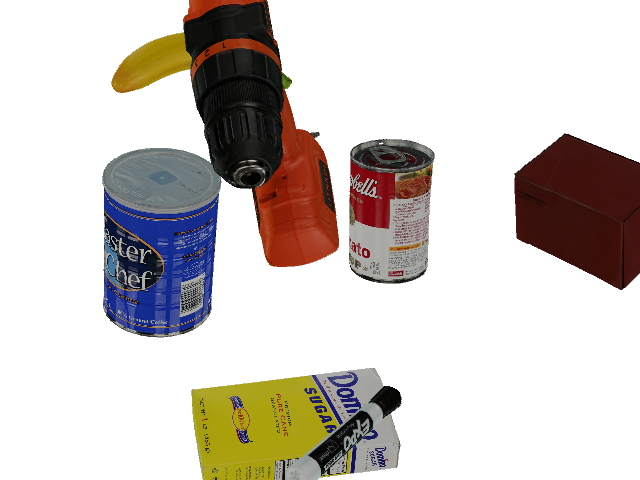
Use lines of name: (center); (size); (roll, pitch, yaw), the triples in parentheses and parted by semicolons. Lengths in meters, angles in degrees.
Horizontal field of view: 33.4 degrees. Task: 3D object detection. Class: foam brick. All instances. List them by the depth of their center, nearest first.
foam brick: (0.159, -0.019, 0.626); (0.051, 0.053, 0.078); (-36, 46, -27)

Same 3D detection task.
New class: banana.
banana: (-0.124, -0.183, 1.081); (0.197, 0.070, 0.037); (-8, -39, -29)

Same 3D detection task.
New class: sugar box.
sugar box: (-0.024, 0.169, 0.964); (0.176, 0.048, 0.093); (-8, 43, -8)

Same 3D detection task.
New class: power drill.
power drill: (-0.034, -0.065, 0.671); (0.057, 0.184, 0.187); (-12, -38, 5)

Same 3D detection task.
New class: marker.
marker: (0.020, 0.136, 0.752); (0.020, 0.020, 0.120); (0, 22, 40)

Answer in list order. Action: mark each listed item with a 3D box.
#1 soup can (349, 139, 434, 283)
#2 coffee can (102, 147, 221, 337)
soup can: (0.057, -0.024, 0.876); (0.068, 0.102, 0.068); (0, 26, 0)
coffee can: (-0.145, 0.002, 0.967); (0.102, 0.140, 0.103); (5, 33, -4)
